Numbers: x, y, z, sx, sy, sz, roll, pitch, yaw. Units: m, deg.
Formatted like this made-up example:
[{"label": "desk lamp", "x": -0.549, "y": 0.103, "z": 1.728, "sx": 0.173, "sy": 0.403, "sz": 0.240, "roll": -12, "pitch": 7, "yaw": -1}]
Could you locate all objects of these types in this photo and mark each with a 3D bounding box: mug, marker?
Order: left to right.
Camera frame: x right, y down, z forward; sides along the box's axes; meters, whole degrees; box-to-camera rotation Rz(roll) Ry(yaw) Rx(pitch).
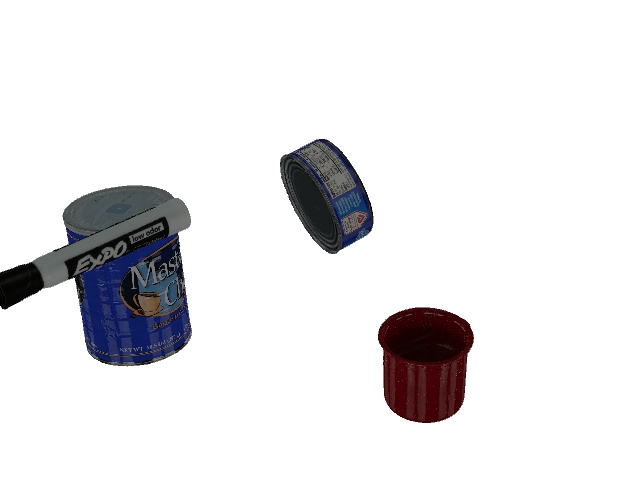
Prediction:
[{"label": "marker", "x": -0.124, "y": 0.006, "z": 0.576, "sx": 0.120, "sy": 0.020, "sz": 0.020, "roll": -26, "pitch": 15, "yaw": -32}, {"label": "mug", "x": 0.111, "y": 0.121, "z": 1.067, "sx": 0.093, "sy": 0.081, "sz": 0.117, "roll": 23, "pitch": 40, "yaw": 34}]

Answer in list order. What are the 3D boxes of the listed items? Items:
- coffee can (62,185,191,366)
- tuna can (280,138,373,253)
[{"label": "coffee can", "x": -0.180, "y": 0.032, "z": 1.004, "sx": 0.103, "sy": 0.140, "sz": 0.103, "roll": -3, "pitch": 25, "yaw": 1}, {"label": "tuna can", "x": 0.005, "y": -0.035, "z": 0.826, "sx": 0.033, "sy": 0.086, "sz": 0.086, "roll": -29, "pitch": 9, "yaw": -16}]
